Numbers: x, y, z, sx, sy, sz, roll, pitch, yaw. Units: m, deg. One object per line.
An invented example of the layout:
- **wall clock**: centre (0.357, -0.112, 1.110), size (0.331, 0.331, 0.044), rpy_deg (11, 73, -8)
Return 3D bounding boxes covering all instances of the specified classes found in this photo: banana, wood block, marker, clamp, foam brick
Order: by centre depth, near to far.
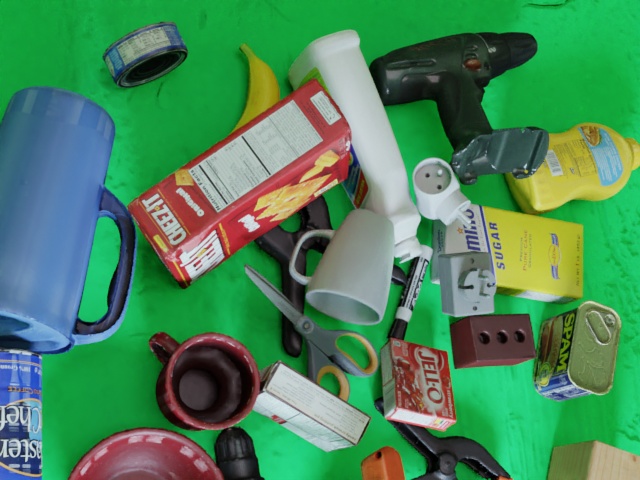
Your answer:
- **clamp**: centre (0.123, 0.232, 1.135), size (0.171, 0.039, 0.120), rpy_deg (10, 71, -19)
- **wood block**: centre (0.288, 0.329, 1.137), size (0.090, 0.091, 0.206), rpy_deg (22, 68, -13)
- **clamp**: centre (-0.008, 0.001, 1.155), size (0.164, 0.036, 0.210), rpy_deg (-24, 87, -25)
- **banana**: centre (-0.089, -0.121, 1.165), size (0.069, 0.037, 0.197), rpy_deg (19, 66, 5)
- **marker**: centre (0.100, 0.062, 1.187), size (0.020, 0.020, 0.121), rpy_deg (25, 67, -12)
- **foam brick**: centre (0.191, 0.112, 1.187), size (0.078, 0.051, 0.053), rpy_deg (-1, 74, -20)

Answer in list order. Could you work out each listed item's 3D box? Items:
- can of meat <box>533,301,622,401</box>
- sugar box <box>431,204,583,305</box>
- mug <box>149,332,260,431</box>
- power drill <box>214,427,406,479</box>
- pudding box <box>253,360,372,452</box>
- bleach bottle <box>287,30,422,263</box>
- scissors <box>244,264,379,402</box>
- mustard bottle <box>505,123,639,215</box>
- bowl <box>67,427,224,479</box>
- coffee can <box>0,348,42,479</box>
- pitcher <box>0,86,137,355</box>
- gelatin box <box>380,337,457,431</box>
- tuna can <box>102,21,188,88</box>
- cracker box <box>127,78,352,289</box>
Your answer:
- **can of meat**: centre (0.286, 0.127, 1.200), size (0.057, 0.084, 0.102), rpy_deg (20, 68, -14)
- **sugar box**: centre (0.216, 0.015, 1.229), size (0.176, 0.048, 0.093), rpy_deg (10, 72, -19)
- **mug**: centre (-0.123, 0.136, 1.047), size (0.117, 0.082, 0.093), rpy_deg (42, 65, -5)
- **power drill**: centre (-0.010, 0.254, 1.018), size (0.188, 0.057, 0.184), rpy_deg (-18, 73, 20)
- **pudding box**: centre (-0.015, 0.169, 1.073), size (0.113, 0.090, 0.039), rpy_deg (31, 67, -9)
- **bleach bottle**: centre (0.050, -0.096, 1.168), size (0.068, 0.103, 0.251), rpy_deg (-21, 82, -27)
- **scissors**: centre (-0.019, 0.108, 1.094), size (0.201, 0.016, 0.096), rpy_deg (30, 77, -33)
- **mustard bottle**: centre (0.318, -0.093, 1.291), size (0.191, 0.058, 0.096), rpy_deg (-12, 72, -23)
- **bowl**: centre (-0.168, 0.260, 1.008), size (0.162, 0.055, 0.162), rpy_deg (6, 73, -19)
- **coffee can**: centre (-0.301, 0.175, 0.959), size (0.102, 0.103, 0.140), rpy_deg (1, 74, -20)
- **pitcher**: centre (-0.263, -0.018, 1.019), size (0.149, 0.145, 0.242), rpy_deg (35, 57, -44)
- **gelatin box**: centre (0.104, 0.153, 1.136), size (0.073, 0.030, 0.089), rpy_deg (16, 49, -21)
- **tuna can**: centre (-0.183, -0.194, 1.122), size (0.086, 0.086, 0.034), rpy_deg (-24, 86, -25)
- **cracker box**: centre (-0.071, -0.048, 1.043), size (0.213, 0.164, 0.072), rpy_deg (-36, 80, -8)
